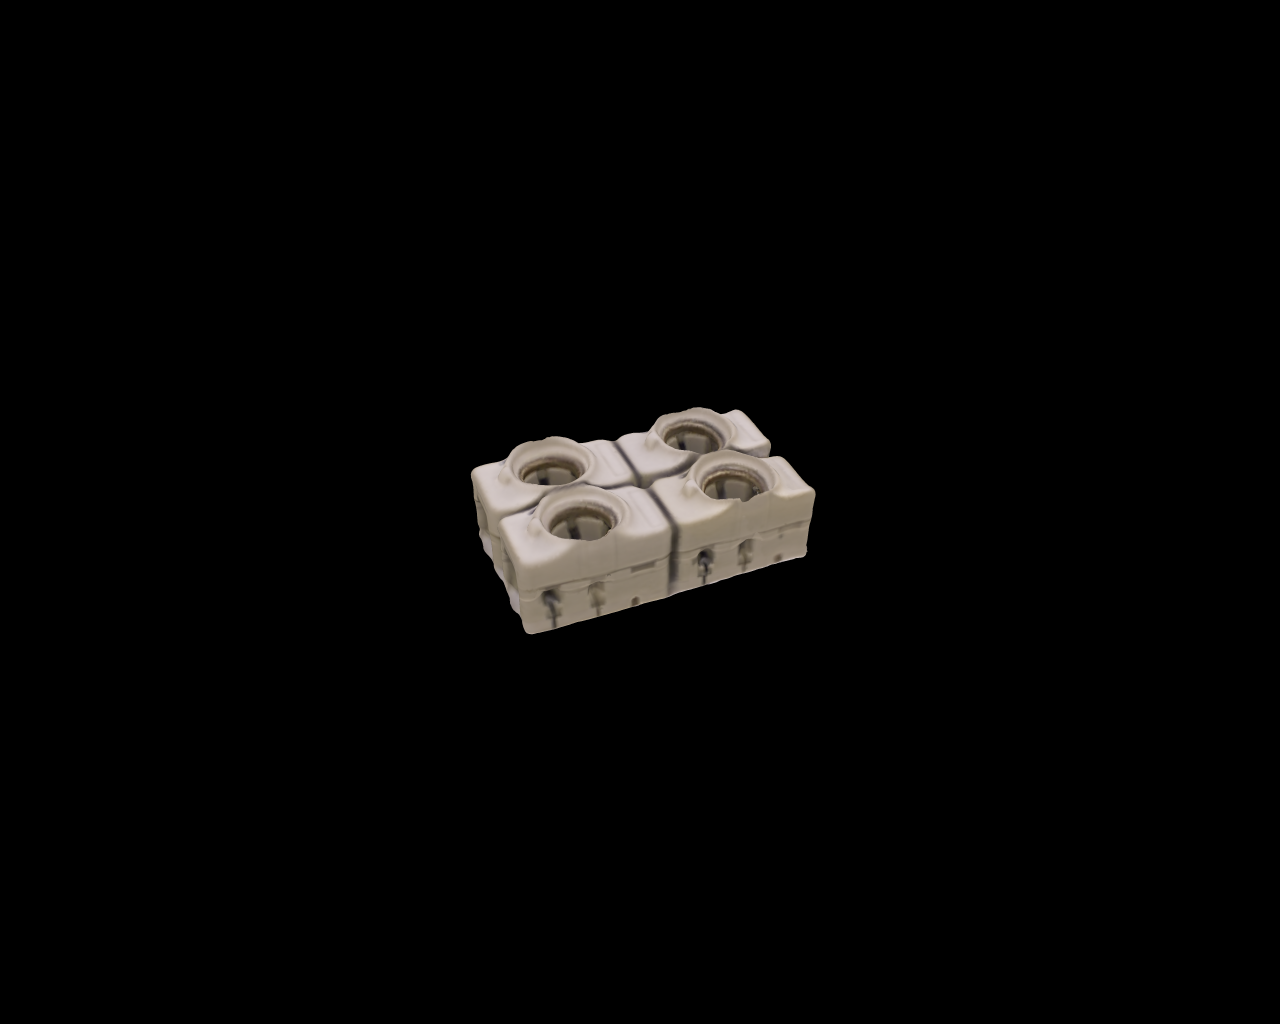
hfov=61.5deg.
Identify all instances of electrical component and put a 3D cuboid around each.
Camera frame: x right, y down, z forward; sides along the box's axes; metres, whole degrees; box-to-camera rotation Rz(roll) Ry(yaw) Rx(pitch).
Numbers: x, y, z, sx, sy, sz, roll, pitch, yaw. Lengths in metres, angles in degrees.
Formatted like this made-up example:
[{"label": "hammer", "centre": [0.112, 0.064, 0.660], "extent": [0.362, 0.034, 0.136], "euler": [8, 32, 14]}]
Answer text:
[{"label": "electrical component", "centre": [0.001, -0.003, 0.650], "extent": [0.186, 0.060, 0.105], "euler": [-14, 40, -17]}]
